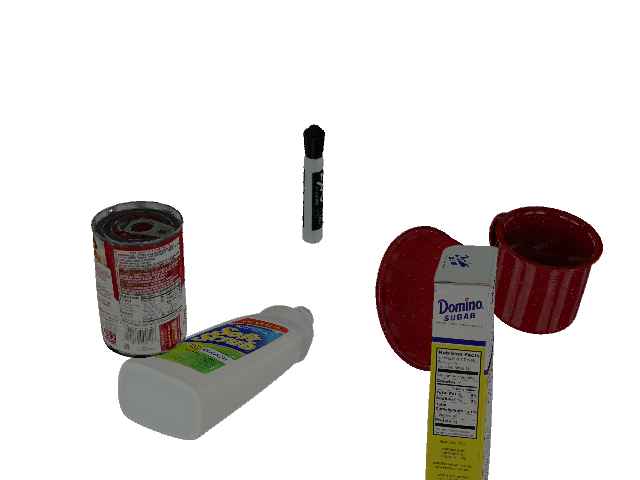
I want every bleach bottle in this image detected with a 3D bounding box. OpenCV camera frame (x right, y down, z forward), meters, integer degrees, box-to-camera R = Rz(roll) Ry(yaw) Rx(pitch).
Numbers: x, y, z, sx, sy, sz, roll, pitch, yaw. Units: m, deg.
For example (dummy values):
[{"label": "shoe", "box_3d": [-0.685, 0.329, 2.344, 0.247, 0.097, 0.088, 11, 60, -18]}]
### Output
[{"label": "bleach bottle", "box_3d": [-0.089, 0.118, 1.093, 0.103, 0.068, 0.250, 15, 23, 26]}]

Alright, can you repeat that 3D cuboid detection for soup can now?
[{"label": "soup can", "box_3d": [-0.137, 0.030, 0.815, 0.068, 0.102, 0.068, 1, 28, -1]}]

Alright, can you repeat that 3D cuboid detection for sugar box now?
[{"label": "sugar box", "box_3d": [0.101, 0.099, 0.768, 0.048, 0.176, 0.093, 1, 15, 12]}]

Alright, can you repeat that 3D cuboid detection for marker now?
[{"label": "marker", "box_3d": [-0.006, -0.050, 0.955, 0.020, 0.121, 0.020, 1, 38, -1]}]

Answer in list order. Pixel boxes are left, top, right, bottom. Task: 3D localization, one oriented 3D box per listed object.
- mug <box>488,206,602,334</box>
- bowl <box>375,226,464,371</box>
[{"label": "mug", "box_3d": [0.188, 0.022, 0.954, 0.093, 0.081, 0.117, -17, 42, -27]}, {"label": "bowl", "box_3d": [0.136, 0.062, 1.165, 0.161, 0.162, 0.055, 0, -5, -41]}]
